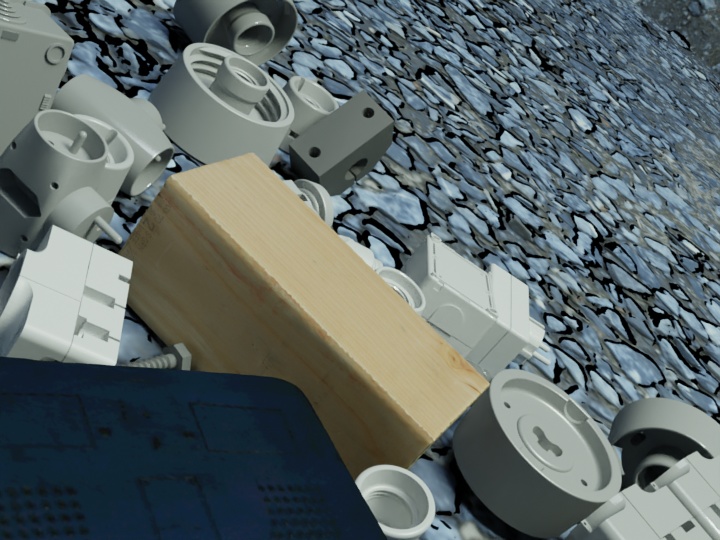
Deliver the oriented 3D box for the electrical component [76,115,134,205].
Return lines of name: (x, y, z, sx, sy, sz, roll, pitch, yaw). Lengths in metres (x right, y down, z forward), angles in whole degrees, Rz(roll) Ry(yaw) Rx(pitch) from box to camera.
electrical component: (-0.173, -0.063, 0.668, 0.055, 0.047, 0.055, 29, 30, -18)

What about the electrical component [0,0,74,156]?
electrical component: (-0.226, -0.115, 0.630, 0.100, 0.099, 0.048, 4, 31, -47)

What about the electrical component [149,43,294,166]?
electrical component: (-0.102, -0.131, 0.838, 0.108, 0.060, 0.108, 29, 30, -18)

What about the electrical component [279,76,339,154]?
electrical component: (-0.050, -0.130, 0.911, 0.055, 0.047, 0.055, 29, 30, -18)

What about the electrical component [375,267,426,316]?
electrical component: (0.012, 0.031, 0.739, 0.066, 0.055, 0.048, 46, 29, 13)

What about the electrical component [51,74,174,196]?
electrical component: (-0.161, -0.096, 0.734, 0.077, 0.043, 0.079, 40, 28, 4)

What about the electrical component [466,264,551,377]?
electrical component: (0.120, 0.049, 0.847, 0.076, 0.047, 0.083, 33, 29, -11)

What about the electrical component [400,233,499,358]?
electrical component: (0.060, 0.022, 0.810, 0.062, 0.061, 0.096, 33, 21, -11)

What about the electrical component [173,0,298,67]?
electrical component: (-0.106, -0.220, 0.930, 0.099, 0.099, 0.064, 1, 52, -49)

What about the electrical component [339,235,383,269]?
electrical component: (0.000, 0.000, 0.793, 0.061, 0.035, 0.035, 27, 30, -27)

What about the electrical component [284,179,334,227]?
electrical component: (-0.053, -0.041, 0.780, 0.055, 0.048, 0.066, -10, 53, -46)

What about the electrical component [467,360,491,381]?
electrical component: (0.075, 0.080, 0.763, 0.035, 0.035, 0.061, 50, 28, 20)

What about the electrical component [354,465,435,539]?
electrical component: (0.009, 0.139, 0.565, 0.044, 0.065, 0.044, 12, 40, -10)

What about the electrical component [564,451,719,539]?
electrical component: (0.169, 0.177, 0.657, 0.186, 0.105, 0.060, -5, 50, -53)

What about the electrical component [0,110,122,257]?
electrical component: (-0.166, -0.035, 0.604, 0.079, 0.077, 0.043, 43, 28, 8)

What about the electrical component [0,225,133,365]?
electrical component: (-0.157, 0.025, 0.554, 0.056, 0.050, 0.089, 27, 30, -23)

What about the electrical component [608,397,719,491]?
electrical component: (0.226, 0.143, 0.788, 0.099, 0.099, 0.064, 42, 34, 6)

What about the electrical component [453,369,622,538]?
electrical component: (0.111, 0.126, 0.711, 0.108, 0.060, 0.108, 29, 29, -18)
